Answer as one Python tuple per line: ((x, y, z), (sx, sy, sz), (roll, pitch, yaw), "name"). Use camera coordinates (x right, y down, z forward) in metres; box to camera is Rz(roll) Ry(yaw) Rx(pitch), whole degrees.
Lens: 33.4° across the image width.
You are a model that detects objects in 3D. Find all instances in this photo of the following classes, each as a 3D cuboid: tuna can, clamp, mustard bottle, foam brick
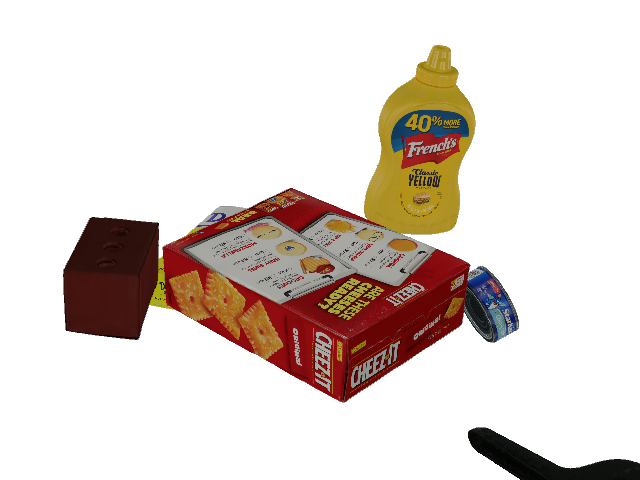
((0.192, 0.075, 1.236), (0.033, 0.086, 0.086), (-28, 5, -10), "tuna can")
((0.203, 0.223, 0.865), (0.210, 0.036, 0.164), (2, 37, 24), "clamp")
((0.104, -0.101, 1.070), (0.096, 0.192, 0.058), (3, 27, -11), "mustard bottle")
((-0.146, 0.025, 0.751), (0.053, 0.051, 0.078), (6, 29, -1), "foam brick")

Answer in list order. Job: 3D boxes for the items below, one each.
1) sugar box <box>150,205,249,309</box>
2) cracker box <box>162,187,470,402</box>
((-0.103, 0.018, 1.131), (0.093, 0.048, 0.176), (9, 30, 18), "sugar box")
((-0.006, 0.040, 0.924), (0.214, 0.072, 0.163), (25, 37, 36), "cracker box")
